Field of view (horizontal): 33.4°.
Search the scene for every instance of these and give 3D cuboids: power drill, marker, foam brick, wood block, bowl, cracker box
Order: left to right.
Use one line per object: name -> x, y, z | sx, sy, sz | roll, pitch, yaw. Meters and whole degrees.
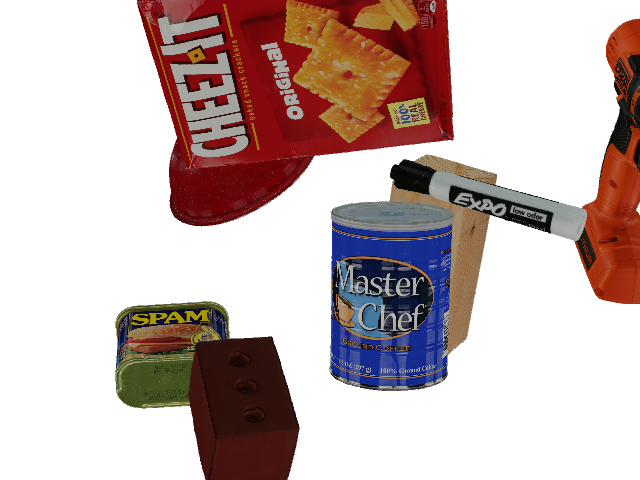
bowl -> -0.085, -0.087, 1.007 | 0.162, 0.055, 0.162 | -21, 35, 15
foam brick -> -0.050, 0.107, 0.668 | 0.053, 0.051, 0.078 | -2, 43, -19
cracker box -> -0.012, -0.141, 0.793 | 0.214, 0.072, 0.164 | -6, -44, 5
wood block -> 0.126, 0.020, 1.201 | 0.090, 0.206, 0.090 | 19, 25, 26
marker -> 0.097, -0.026, 0.632 | 0.121, 0.020, 0.020 | 18, 8, 26
power drill -> 0.239, -0.047, 0.786 | 0.057, 0.188, 0.184 | 4, 36, -1

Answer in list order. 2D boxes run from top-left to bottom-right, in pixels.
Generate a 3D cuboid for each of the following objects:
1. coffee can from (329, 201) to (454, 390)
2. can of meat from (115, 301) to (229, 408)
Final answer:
coffee can -> 0.059, 0.044, 0.903 | 0.103, 0.140, 0.103 | 1, 12, 0
can of meat -> -0.128, 0.100, 0.931 | 0.102, 0.057, 0.084 | -3, 28, -6
